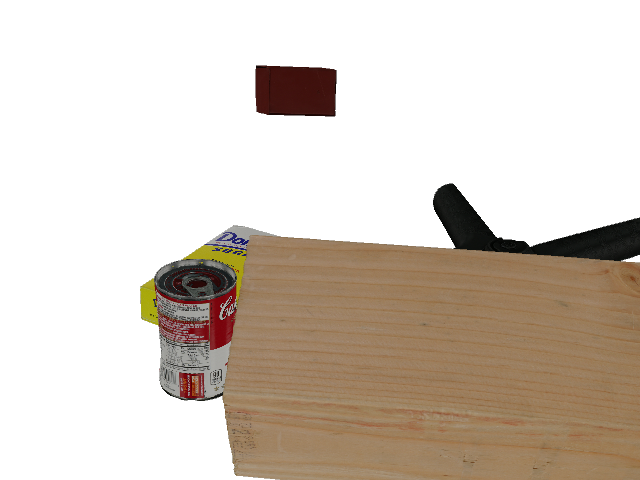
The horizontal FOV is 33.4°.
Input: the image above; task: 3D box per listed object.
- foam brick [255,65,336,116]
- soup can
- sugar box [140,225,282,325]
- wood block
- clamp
[{"bbox_3d":[-0.027,-0.161,1.154,0.078,0.051,0.053,-1,11,-18],"label":"foam brick"},{"bbox_3d":[-0.104,0.076,0.899,0.068,0.102,0.068,2,26,-1],"label":"soup can"},{"bbox_3d":[-0.099,0.040,1.118,0.093,0.048,0.176,15,31,24],"label":"sugar box"},{"bbox_3d":[0.064,0.064,0.511,0.206,0.090,0.090,4,-36,4],"label":"wood block"},{"bbox_3d":[0.118,0.015,0.723,0.165,0.036,0.209,14,30,29],"label":"clamp"}]
